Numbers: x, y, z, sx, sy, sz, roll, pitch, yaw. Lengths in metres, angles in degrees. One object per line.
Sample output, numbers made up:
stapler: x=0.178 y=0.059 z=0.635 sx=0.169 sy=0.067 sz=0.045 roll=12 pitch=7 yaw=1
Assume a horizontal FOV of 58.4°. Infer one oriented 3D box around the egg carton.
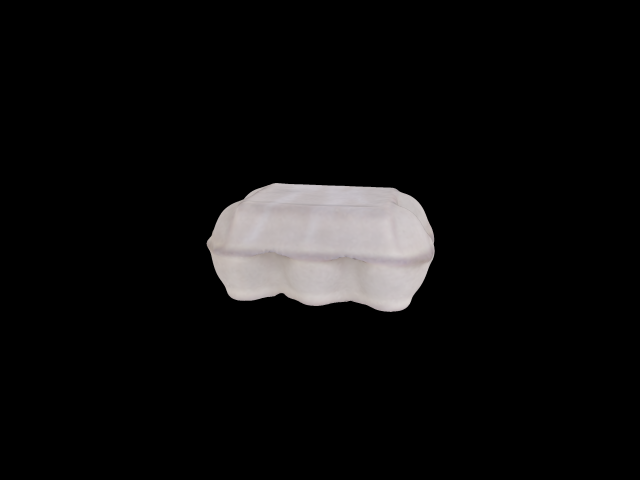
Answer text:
egg carton: x=0.004 y=0.001 z=0.400 sx=0.150 sy=0.069 sz=0.107 roll=3 pitch=15 yaw=10
